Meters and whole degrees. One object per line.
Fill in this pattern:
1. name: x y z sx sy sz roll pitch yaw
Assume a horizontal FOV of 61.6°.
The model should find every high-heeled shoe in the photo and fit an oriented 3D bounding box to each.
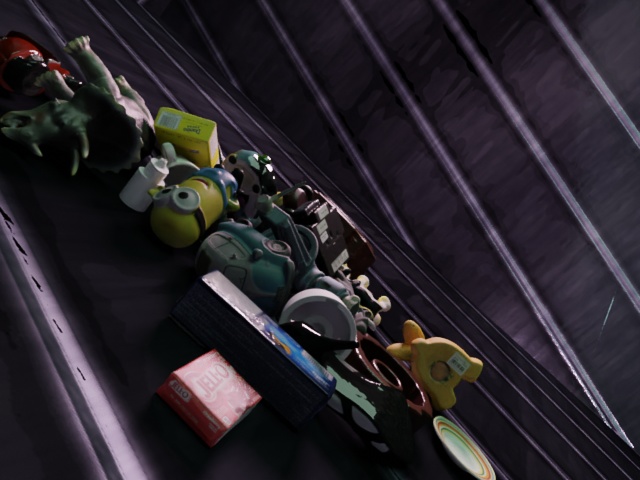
1. high-heeled shoe: 0.024 0.208 0.704 0.086 0.145 0.248 -52 124 -50

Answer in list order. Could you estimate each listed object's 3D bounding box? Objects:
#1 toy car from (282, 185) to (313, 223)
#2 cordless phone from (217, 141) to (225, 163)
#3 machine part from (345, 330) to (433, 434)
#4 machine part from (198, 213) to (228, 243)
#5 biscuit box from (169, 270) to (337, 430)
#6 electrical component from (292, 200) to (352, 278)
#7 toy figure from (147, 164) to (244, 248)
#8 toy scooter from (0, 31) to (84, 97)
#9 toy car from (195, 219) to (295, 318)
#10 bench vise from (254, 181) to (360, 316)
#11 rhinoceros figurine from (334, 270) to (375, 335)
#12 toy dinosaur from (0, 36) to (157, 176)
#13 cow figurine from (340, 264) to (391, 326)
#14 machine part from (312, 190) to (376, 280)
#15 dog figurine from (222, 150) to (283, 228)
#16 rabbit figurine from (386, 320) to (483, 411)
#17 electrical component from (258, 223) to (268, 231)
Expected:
1. toy car: -0.033 -0.015 1.059 0.089 0.053 0.201 -66 151 -41
2. cordless phone: -0.189 -0.118 1.111 0.184 0.089 0.147 45 7 -34
3. machine part: 0.094 0.219 0.829 0.179 0.056 0.179 40 11 -9
4. machine part: -0.183 -0.043 0.881 0.139 0.084 0.039 63 2 40
5. biscuit box: -0.075 0.125 0.623 0.203 0.063 0.059 42 12 4
6. electrical component: -0.002 -0.003 0.980 0.115 0.058 0.134 -42 115 -58
7. toy figure: -0.175 -0.055 0.793 0.180 0.082 0.089 -48 125 -59
8. toy scooter: -0.464 -0.279 0.835 0.135 0.075 0.184 41 9 -2
9. toy car: -0.116 0.034 0.737 0.103 0.109 0.162 -2 32 -47
10. bench vise: -0.040 0.031 0.835 0.224 0.129 0.240 41 -21 41
11. rhinoceros figurine: 0.040 0.124 0.978 0.112 0.073 0.190 48 7 -21
12. toy dinosaur: -0.323 -0.181 0.849 0.192 0.131 0.405 58 5 -1
13. cow figurine: 0.062 0.106 1.115 0.167 0.068 0.098 45 18 21
14. machine part: 0.036 -0.012 1.279 0.202 0.087 0.200 45 -3 26
15. dog figurine: -0.121 -0.097 1.026 0.108 0.191 0.219 36 27 6
16. rabbit figurine: 0.209 0.240 1.043 0.162 0.122 0.173 34 -3 9
17. electrical component: -0.079 -0.024 1.172 0.075 0.048 0.119 45 12 16
